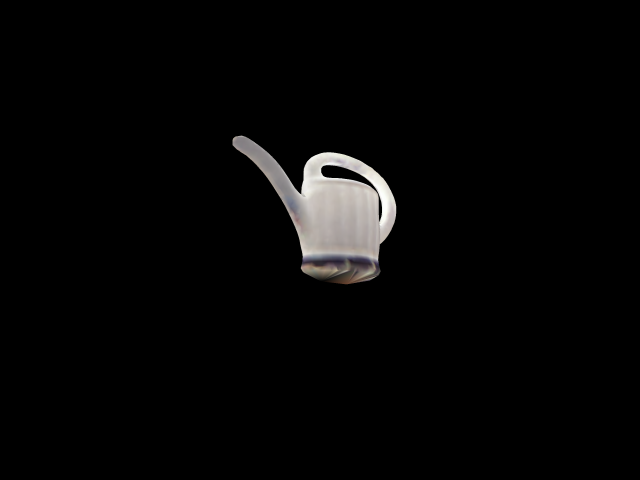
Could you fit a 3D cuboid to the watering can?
[{"bbox_3d":[0.003,-0.043,0.850,0.347,0.227,0.103,9,-15,-38],"label":"watering can"}]
